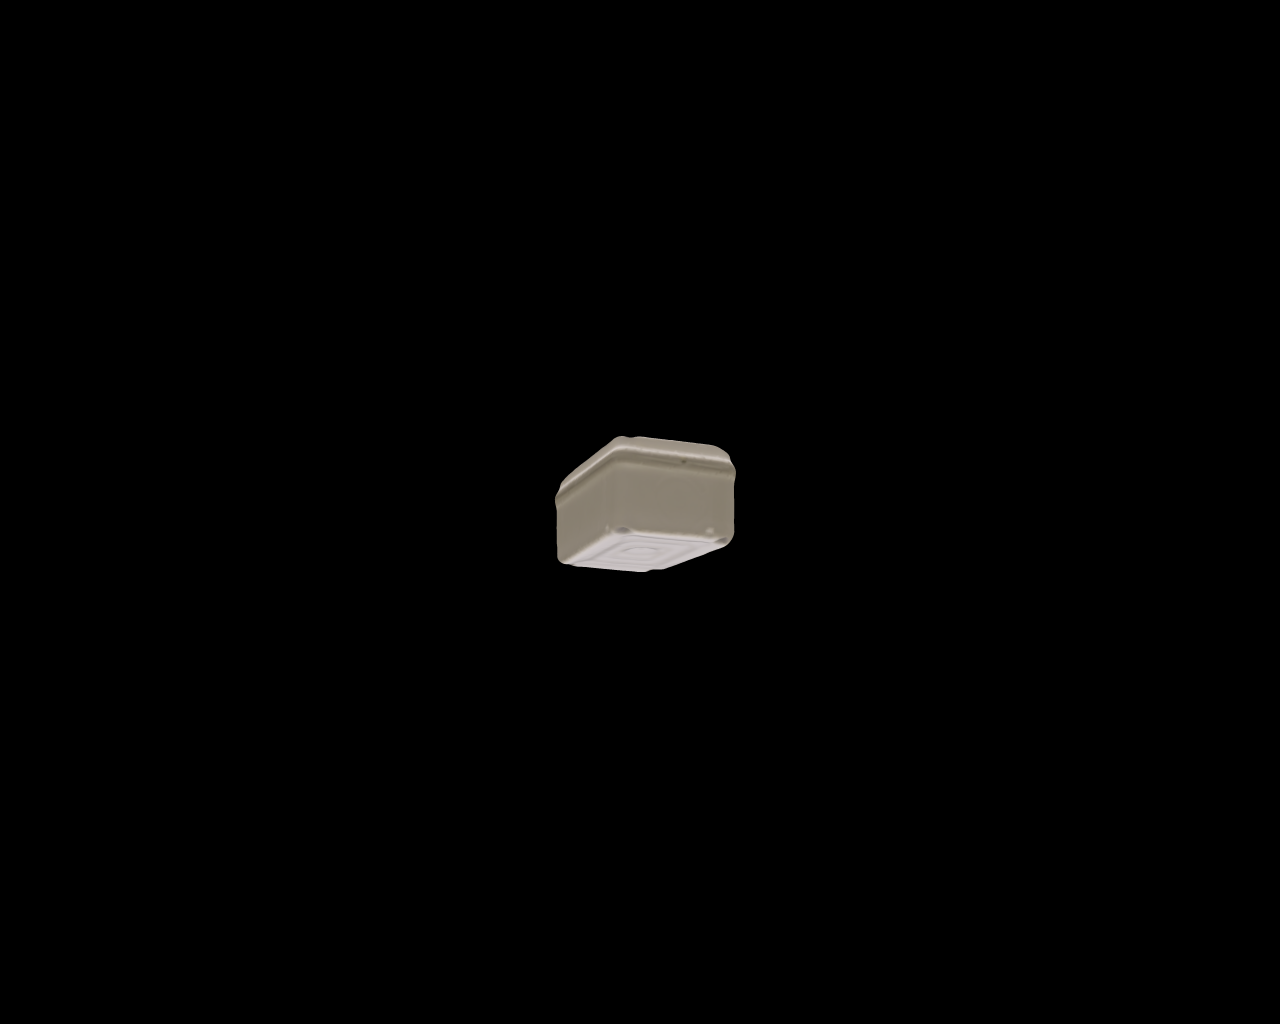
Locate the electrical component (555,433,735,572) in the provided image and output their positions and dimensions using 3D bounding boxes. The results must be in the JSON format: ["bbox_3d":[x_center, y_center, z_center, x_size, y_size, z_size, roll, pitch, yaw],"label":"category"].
[{"bbox_3d":[0.001,-0.003,0.650,0.078,0.057,0.113,6,-15,-23],"label":"electrical component"}]
